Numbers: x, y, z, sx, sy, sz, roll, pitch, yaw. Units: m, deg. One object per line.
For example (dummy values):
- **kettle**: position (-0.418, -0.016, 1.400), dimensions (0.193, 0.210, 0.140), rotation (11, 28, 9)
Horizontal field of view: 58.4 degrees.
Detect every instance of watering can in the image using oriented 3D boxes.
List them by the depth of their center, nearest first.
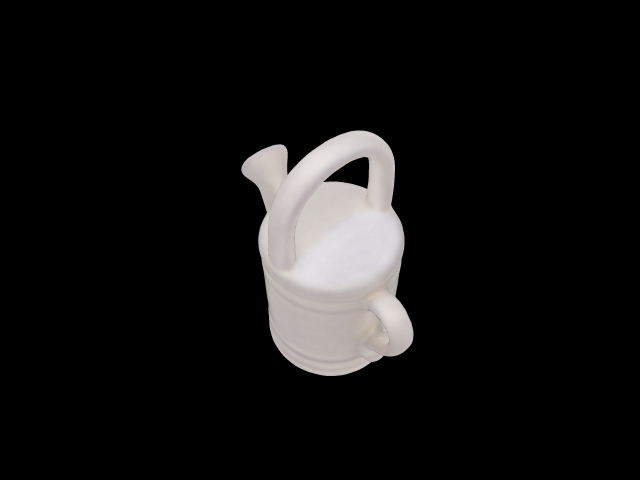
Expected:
- **watering can**: position (0.002, 0.003, 0.399), dimensions (0.172, 0.194, 0.101), rotation (27, 56, 21)
